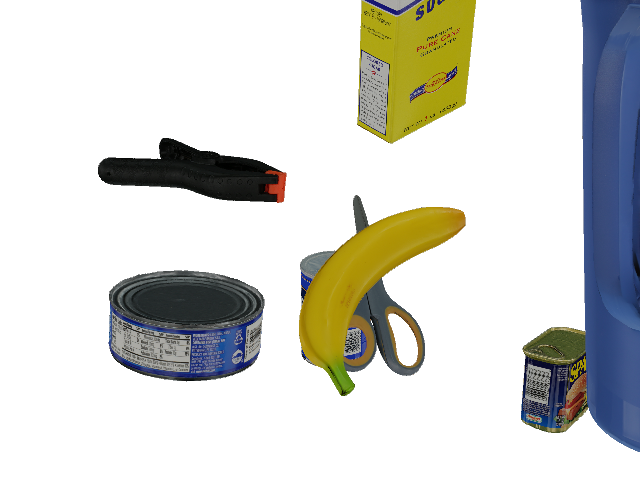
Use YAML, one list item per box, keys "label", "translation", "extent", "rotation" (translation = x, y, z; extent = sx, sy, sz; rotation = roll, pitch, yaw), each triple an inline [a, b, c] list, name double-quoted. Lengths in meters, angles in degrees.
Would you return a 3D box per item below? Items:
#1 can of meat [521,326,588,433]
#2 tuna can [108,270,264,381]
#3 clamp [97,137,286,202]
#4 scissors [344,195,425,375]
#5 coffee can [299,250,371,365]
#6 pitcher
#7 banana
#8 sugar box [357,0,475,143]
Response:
- label: "can of meat"
  translation: [0.254, 0.148, 1.141]
  extent: [0.058, 0.084, 0.101]
  rotation: [12, 18, 32]
- label: "tuna can"
  translation: [-0.075, 0.046, 0.594]
  extent: [0.086, 0.034, 0.086]
  rotation: [5, 17, -2]
- label: "clamp"
  translation: [-0.117, -0.062, 0.993]
  extent: [0.172, 0.039, 0.120]
  rotation: [13, 26, 30]
- label: "scissors"
  translation: [0.034, 0.046, 1.023]
  extent: [0.096, 0.202, 0.016]
  rotation: [-17, -30, -16]
- label: "coffee can"
  translation: [0.023, 0.098, 1.522]
  extent: [0.103, 0.140, 0.103]
  rotation: [0, 21, 0]
- label: "pitcher"
  translation: [0.186, -0.012, 0.528]
  extent: [0.149, 0.243, 0.145]
  rotation: [-4, 19, -4]
- label: "banana"
  translation: [0.037, 0.029, 0.787]
  extent: [0.069, 0.197, 0.037]
  rotation: [37, -35, 2]
- label: "sugar box"
  translation: [0.076, -0.171, 0.815]
  extent: [0.093, 0.176, 0.048]
  rotation: [-31, 51, -32]
